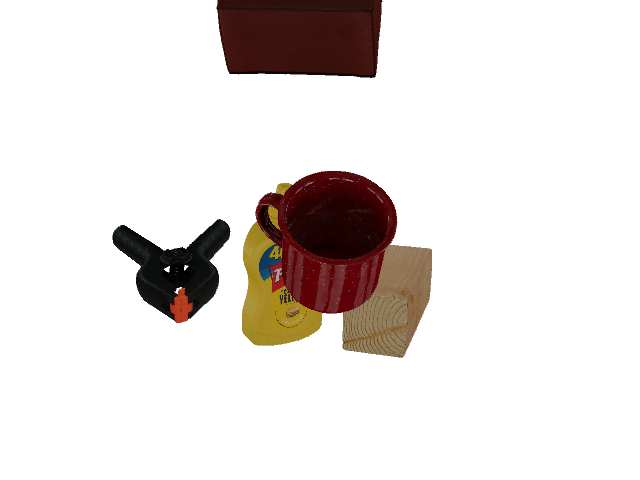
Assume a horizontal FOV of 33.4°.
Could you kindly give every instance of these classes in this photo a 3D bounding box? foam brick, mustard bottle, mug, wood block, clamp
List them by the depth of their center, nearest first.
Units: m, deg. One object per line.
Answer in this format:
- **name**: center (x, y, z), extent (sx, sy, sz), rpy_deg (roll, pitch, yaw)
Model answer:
- **foam brick**: center (-0.009, -0.118, 0.536), extent (0.078, 0.053, 0.051), rpy_deg (2, -29, 7)
- **mug**: center (0.000, 0.000, 0.857), extent (0.117, 0.093, 0.081), rpy_deg (23, -35, 12)
- **clamp**: center (-0.133, 0.023, 1.054), extent (0.120, 0.039, 0.171), rpy_deg (-13, 33, -14)
- **mustard bottle**: center (-0.043, 0.024, 1.233), extent (0.096, 0.192, 0.058), rpy_deg (-11, 28, -25)
- **wood block**: center (0.101, 0.083, 1.554), extent (0.091, 0.090, 0.205), rpy_deg (6, 21, 14)
